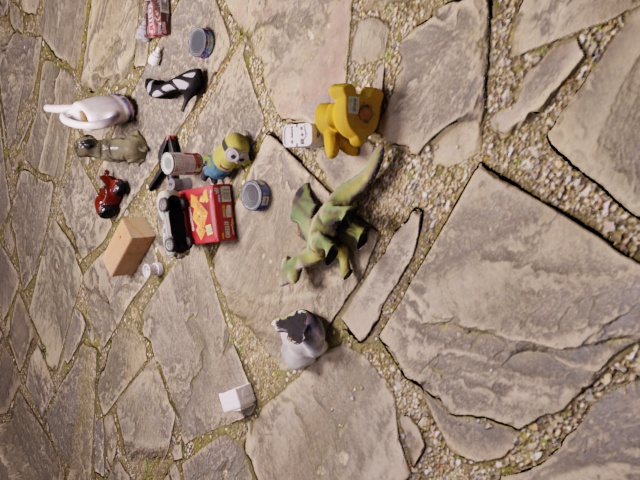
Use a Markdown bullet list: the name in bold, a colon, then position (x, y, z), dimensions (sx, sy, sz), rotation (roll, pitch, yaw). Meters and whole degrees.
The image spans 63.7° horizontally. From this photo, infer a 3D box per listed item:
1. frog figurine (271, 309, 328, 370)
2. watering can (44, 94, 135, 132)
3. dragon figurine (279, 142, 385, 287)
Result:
- **frog figurine**: position (-0.040, 0.254, 1.275), dimensions (0.138, 0.125, 0.156), rotation (9, 136, 31)
- **watering can**: position (-0.783, -0.442, 1.761), dimensions (0.351, 0.227, 0.102), rotation (26, 129, 36)
- **dragon figurine**: position (0.004, -0.061, 1.205), dimensions (0.246, 0.122, 0.407), rotation (32, 104, 43)
